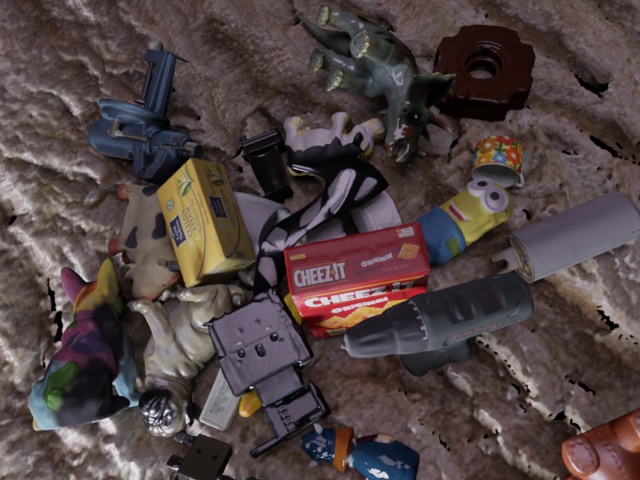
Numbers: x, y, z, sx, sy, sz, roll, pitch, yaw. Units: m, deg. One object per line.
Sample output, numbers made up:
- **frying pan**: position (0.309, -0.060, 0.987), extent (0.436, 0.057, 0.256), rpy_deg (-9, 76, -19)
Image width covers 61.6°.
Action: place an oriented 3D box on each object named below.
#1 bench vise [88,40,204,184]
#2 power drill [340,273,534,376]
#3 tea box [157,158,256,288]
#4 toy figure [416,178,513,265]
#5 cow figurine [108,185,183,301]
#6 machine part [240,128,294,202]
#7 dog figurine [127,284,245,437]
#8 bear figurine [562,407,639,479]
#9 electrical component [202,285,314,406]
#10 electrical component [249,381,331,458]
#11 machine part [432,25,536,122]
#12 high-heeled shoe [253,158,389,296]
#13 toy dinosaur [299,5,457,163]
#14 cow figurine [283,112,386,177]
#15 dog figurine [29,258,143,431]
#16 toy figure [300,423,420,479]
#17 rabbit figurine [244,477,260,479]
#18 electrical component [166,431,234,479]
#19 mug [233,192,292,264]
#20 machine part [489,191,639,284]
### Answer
- **bench vise**: position (-0.285, -0.219, 0.909), extent (0.224, 0.128, 0.240), rpy_deg (12, 88, 32)
- **power drill**: position (0.139, 0.114, 0.682), extent (0.232, 0.207, 0.086), rpy_deg (-18, 61, -3)
- **tea box**: position (-0.172, -0.024, 0.802), extent (0.098, 0.068, 0.170), rpy_deg (-36, 68, 30)
- **toy figure**: position (0.200, -0.023, 0.797), extent (0.180, 0.089, 0.082), rpy_deg (-37, 82, 2)
- **cow figurine**: position (-0.261, 0.004, 0.848), extent (0.127, 0.085, 0.195), rpy_deg (-5, 67, 12)
- **machine part**: position (-0.085, -0.124, 0.899), extent (0.084, 0.039, 0.139), rpy_deg (-15, 65, -4)
- **dog figurine**: position (-0.179, 0.168, 0.771), extent (0.172, 0.121, 0.190), rpy_deg (-15, 81, 5)
- **bear figurine**: position (0.364, 0.310, 0.614), extent (0.120, 0.131, 0.196), rpy_deg (-21, 61, 2)
- **electrical component**: position (-0.074, 0.142, 0.702), extent (0.115, 0.058, 0.134), rpy_deg (-29, 79, 0)
- **electrical component**: position (-0.046, 0.243, 0.725), extent (0.119, 0.074, 0.048), rpy_deg (-30, 68, -2)
- **machine part**: position (0.273, -0.284, 0.906), extent (0.179, 0.056, 0.179), rpy_deg (-2, 67, 5)
- **high-heeled shoe**: position (-0.002, -0.002, 0.765), extent (0.145, 0.086, 0.248), rpy_deg (17, 91, 3)
- **toy dinosaur**: position (0.094, -0.294, 0.894), extent (0.192, 0.131, 0.405), rpy_deg (13, 36, -27)
- **cow figurine**: position (0.026, -0.152, 0.877), extent (0.167, 0.068, 0.098), rpy_deg (-4, 67, 6)
- **dog figurine**: position (-0.329, 0.137, 0.756), extent (0.109, 0.191, 0.219), rpy_deg (-13, 82, 9)
- **toy figure**: position (0.051, 0.282, 0.705), extent (0.155, 0.057, 0.064), rpy_deg (11, 64, 17)
- **rabbit figurine**: position (-0.096, 0.383, 0.647), extent (0.159, 0.121, 0.170), rpy_deg (26, 76, 10)
- **electrical component**: position (-0.161, 0.311, 0.730), extent (0.102, 0.045, 0.078), rpy_deg (11, 41, 9)
- **mug**: position (-0.112, -0.024, 0.846), extent (0.107, 0.080, 0.109), rpy_deg (31, 105, 28)
- **machine part**: position (0.360, -0.004, 0.768), extent (0.243, 0.079, 0.079), rpy_deg (-21, 67, -2)
